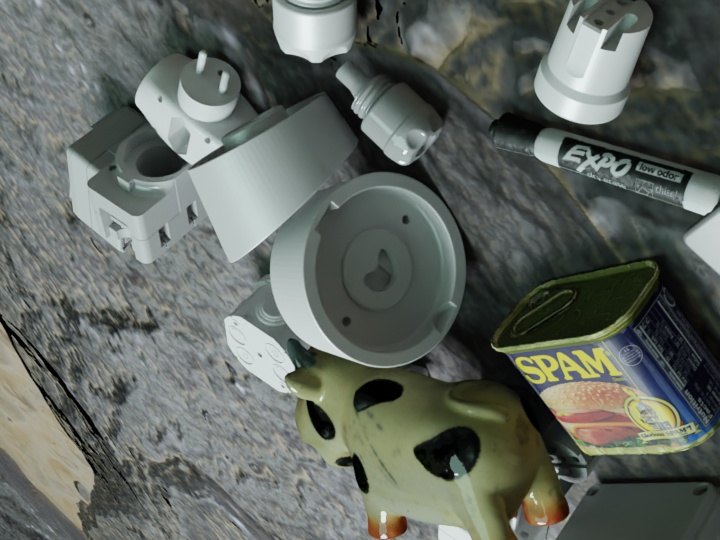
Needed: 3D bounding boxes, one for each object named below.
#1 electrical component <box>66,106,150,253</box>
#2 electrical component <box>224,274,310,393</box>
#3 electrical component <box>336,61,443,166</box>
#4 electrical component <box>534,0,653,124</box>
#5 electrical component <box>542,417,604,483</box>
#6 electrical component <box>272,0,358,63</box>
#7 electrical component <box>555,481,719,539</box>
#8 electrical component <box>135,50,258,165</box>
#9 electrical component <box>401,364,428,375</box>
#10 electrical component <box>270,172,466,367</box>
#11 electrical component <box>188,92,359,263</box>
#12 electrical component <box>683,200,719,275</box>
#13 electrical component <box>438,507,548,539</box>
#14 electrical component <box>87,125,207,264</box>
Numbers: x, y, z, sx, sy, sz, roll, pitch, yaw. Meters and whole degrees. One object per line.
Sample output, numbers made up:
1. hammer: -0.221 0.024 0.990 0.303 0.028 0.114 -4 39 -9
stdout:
1. electrical component: -0.176 -0.065 0.795 0.061 0.062 0.096 37 149 13
2. electrical component: -0.058 0.047 0.795 0.080 0.051 0.080 31 147 23
3. electrical component: 0.013 -0.086 0.566 0.061 0.035 0.035 44 150 8
4. electrical component: 0.098 -0.091 0.451 0.040 0.040 0.046 35 142 18
5. electrical component: 0.130 0.096 0.629 0.040 0.046 0.040 31 147 23
6. electrical component: -0.023 -0.139 0.536 0.043 0.043 0.062 31 146 23
7. electrical component: 0.163 0.182 0.632 0.056 0.108 0.109 50 150 -13
8. electrical component: -0.095 -0.104 0.666 0.077 0.043 0.079 41 149 7
9. electrical component: 0.012 0.077 0.754 0.081 0.043 0.043 12 136 44
10. electrical component: 0.000 0.000 0.618 0.060 0.108 0.108 -1 127 58
11. electrical component: -0.047 -0.056 0.613 0.099 0.099 0.064 -11 112 55
12. electrical component: 0.192 -0.015 0.417 0.100 0.048 0.099 43 150 4
13. electrical component: 0.095 0.175 0.765 0.066 0.047 0.076 29 146 25
14. electrical component: -0.131 -0.059 0.719 0.050 0.089 0.055 32 147 23
